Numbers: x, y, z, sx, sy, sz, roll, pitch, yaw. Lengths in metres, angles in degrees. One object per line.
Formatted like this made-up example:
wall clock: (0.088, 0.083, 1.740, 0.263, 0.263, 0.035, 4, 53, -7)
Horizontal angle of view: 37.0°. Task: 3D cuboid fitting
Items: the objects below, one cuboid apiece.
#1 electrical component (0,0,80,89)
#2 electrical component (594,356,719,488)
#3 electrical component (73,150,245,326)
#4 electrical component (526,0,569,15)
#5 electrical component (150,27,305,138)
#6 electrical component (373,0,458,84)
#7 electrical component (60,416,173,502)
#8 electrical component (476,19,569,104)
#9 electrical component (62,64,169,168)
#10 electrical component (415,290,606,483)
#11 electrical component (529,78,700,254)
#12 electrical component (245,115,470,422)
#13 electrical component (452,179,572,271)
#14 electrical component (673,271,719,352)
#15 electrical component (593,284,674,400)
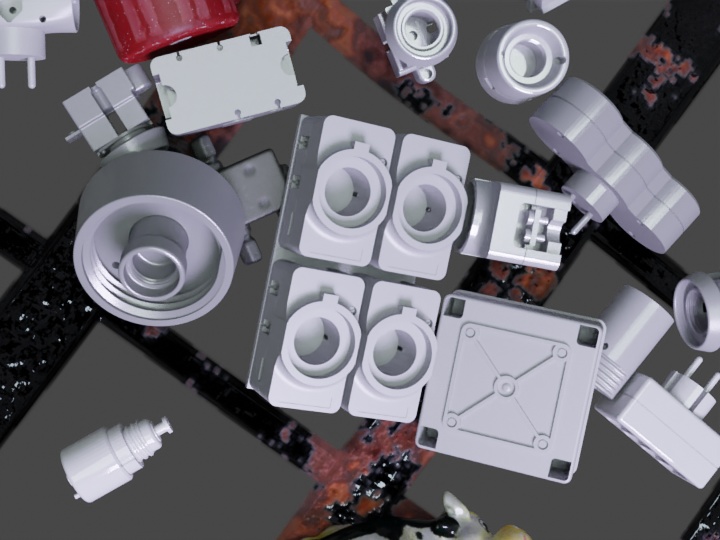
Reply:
electrical component: (-0.220, -0.156, 0.686, 0.077, 0.043, 0.079, -1, 95, -8)
electrical component: (0.228, 0.097, 0.770, 0.083, 0.047, 0.075, 39, 87, -9)
electrical component: (-0.128, -0.014, 0.679, 0.108, 0.060, 0.108, -1, 125, -2)
electrical component: (0.159, -0.234, 0.721, 0.121, 0.078, 0.063, -30, 69, -5)
electrical component: (-0.086, -0.121, 0.702, 0.089, 0.056, 0.050, -16, 97, -7)
electrical component: (0.038, -0.158, 0.717, 0.048, 0.055, 0.066, -23, 97, -6)
electrical component: (-0.162, 0.122, 0.718, 0.078, 0.040, 0.040, -29, 98, -5)
electrical component: (0.111, -0.142, 0.733, 0.055, 0.047, 0.055, -1, 95, -8)
electrical component: (-0.157, -0.093, 0.699, 0.066, 0.048, 0.055, -32, 91, -5)
electrical component: (0.102, 0.077, 0.728, 0.109, 0.056, 0.108, 12, 93, 14)
electrical component: (0.164, -0.058, 0.737, 0.138, 0.052, 0.073, 43, 87, -19)
electrical component: (0.000, 0.000, 0.710, 0.105, 0.060, 0.186, 10, 93, -22)
electrical component: (0.096, -0.031, 0.718, 0.056, 0.089, 0.050, 10, 93, -9)
electrical component: (0.261, 0.027, 0.764, 0.057, 0.058, 0.078, -8, 96, -11)
electrical component: (0.179, 0.055, 0.761, 0.043, 0.043, 0.081, 39, 88, -9)
